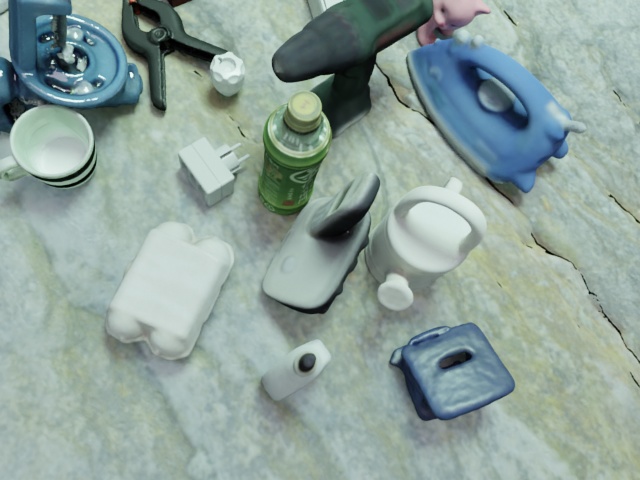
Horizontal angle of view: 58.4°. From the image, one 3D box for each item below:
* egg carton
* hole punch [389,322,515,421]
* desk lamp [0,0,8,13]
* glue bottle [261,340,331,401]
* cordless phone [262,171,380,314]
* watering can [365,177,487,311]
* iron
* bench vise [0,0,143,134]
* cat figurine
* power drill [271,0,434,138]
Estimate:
[{"bbox_3d":[-0.168,0.054,0.646,0.107,0.069,0.150,23,71,-2],"label":"egg carton"},{"bbox_3d":[0.150,0.149,0.660,0.109,0.091,0.101,-18,77,-14],"label":"hole punch"},{"bbox_3d":[-0.366,-0.417,0.676,0.118,0.213,0.203,41,72,4],"label":"desk lamp"},{"bbox_3d":[-0.020,0.131,0.594,0.078,0.173,0.037,-35,82,-17],"label":"glue bottle"},{"bbox_3d":[0.006,0.002,0.630,0.094,0.185,0.148,26,71,-1],"label":"cordless phone"},{"bbox_3d":[0.119,0.000,0.645,0.101,0.194,0.173,11,72,-6],"label":"watering can"},{"bbox_3d":[0.223,-0.192,0.746,0.119,0.141,0.258,-42,84,-18],"label":"iron"},{"bbox_3d":[-0.307,-0.190,0.616,0.208,0.219,0.121,-30,80,-16],"label":"bench vise"},{"bbox_3d":[0.168,-0.334,0.791,0.067,0.117,0.128,-37,83,-17],"label":"cat figurine"},{"bbox_3d":[0.029,-0.208,0.683,0.230,0.208,0.075,-40,83,-17],"label":"power drill"}]
